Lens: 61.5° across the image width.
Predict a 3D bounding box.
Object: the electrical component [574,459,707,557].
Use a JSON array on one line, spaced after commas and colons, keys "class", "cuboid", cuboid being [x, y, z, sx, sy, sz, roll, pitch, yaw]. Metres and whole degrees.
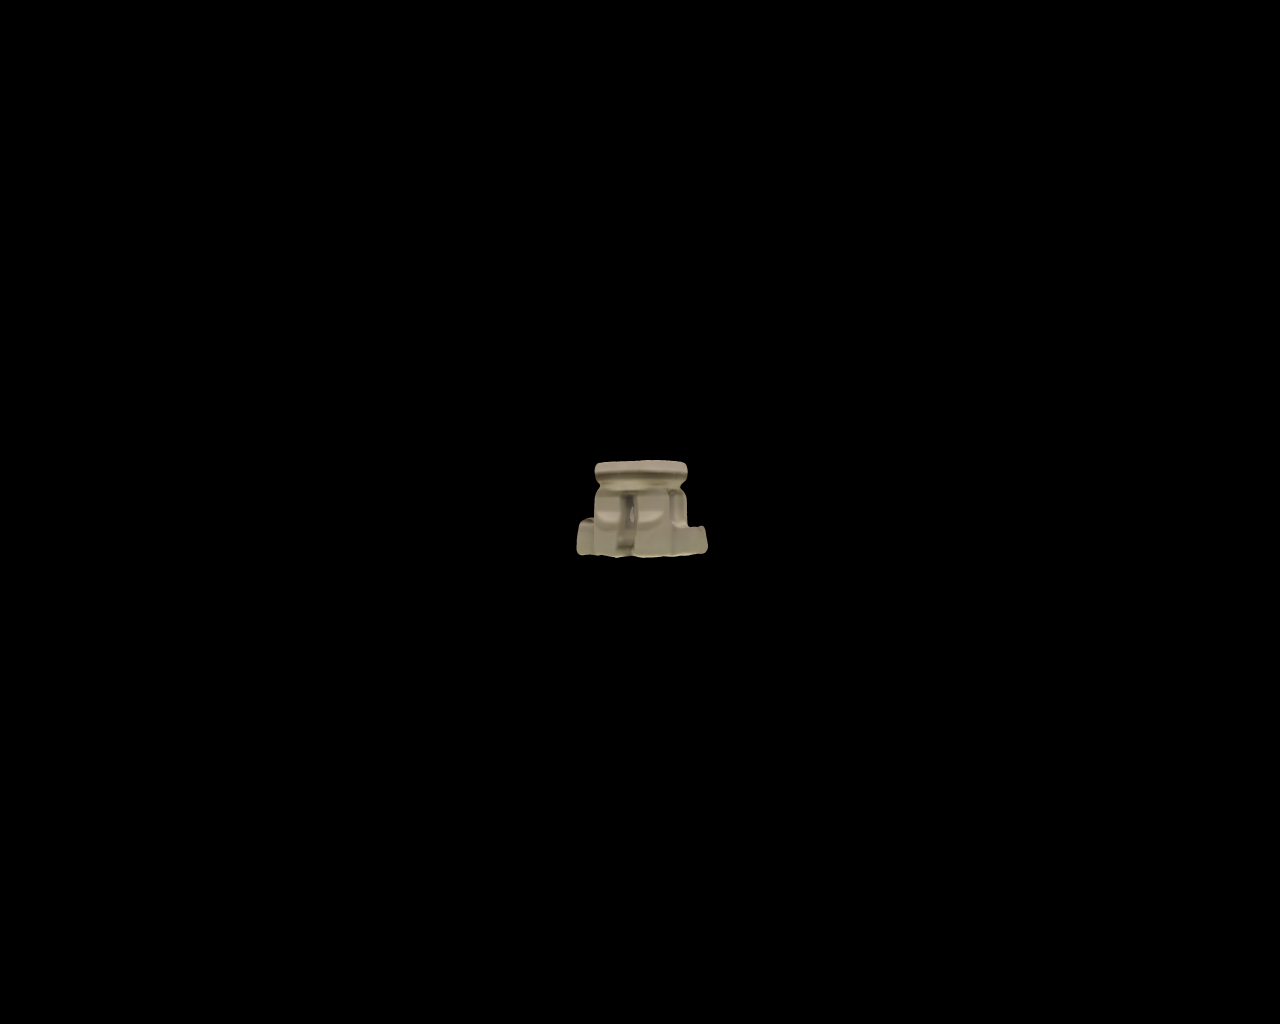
[{"class": "electrical component", "cuboid": [0.001, -0.003, 0.650, 0.078, 0.057, 0.058, 0, 0, 21]}]
